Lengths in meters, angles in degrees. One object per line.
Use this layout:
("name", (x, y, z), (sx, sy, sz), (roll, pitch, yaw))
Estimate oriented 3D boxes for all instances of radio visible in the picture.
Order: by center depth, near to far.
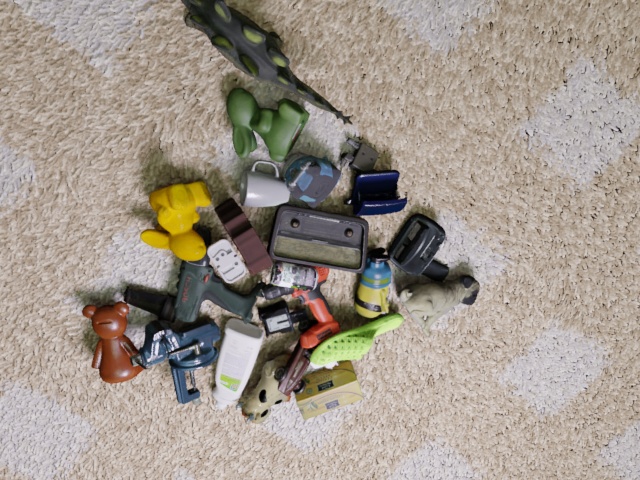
("radio", (-0.003, -0.004, 1.264), (0.230, 0.073, 0.131), (10, 89, -12))

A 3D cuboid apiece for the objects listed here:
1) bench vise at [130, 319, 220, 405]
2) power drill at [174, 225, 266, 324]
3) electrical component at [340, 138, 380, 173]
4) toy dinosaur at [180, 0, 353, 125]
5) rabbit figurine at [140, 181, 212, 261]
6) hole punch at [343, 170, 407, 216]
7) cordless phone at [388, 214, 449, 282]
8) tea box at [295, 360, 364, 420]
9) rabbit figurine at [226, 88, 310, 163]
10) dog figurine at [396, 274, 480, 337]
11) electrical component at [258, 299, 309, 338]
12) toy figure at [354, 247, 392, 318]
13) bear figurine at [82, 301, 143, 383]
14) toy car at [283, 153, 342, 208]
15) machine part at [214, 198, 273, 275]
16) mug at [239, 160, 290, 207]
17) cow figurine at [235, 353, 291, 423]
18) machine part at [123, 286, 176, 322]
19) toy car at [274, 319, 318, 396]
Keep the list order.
("bench vise", (-0.338, 0.303, 1.299), (0.223, 0.129, 0.240), (-23, 116, -42))
("power drill", (-0.236, 0.102, 1.282), (0.207, 0.086, 0.232), (21, 96, -20))
("electrical component", (0.093, -0.180, 1.247), (0.102, 0.045, 0.078), (23, 77, -19))
("toy dinosaur", (-0.133, -0.371, 1.057), (0.471, 0.199, 0.105), (29, 107, -16))
("rabbit figurine", (-0.316, -0.031, 1.186), (0.162, 0.122, 0.173), (-18, 97, 17))
("hole punch", (0.135, -0.091, 1.241), (0.142, 0.092, 0.115), (-8, 147, -10))
("cordless phone", (0.276, 0.031, 1.344), (0.184, 0.089, 0.146), (25, 105, -28))
("tea box", (0.020, 0.395, 1.423), (0.170, 0.098, 0.068), (-19, 113, -3))
("rabbit figurine", (-0.129, -0.255, 1.165), (0.170, 0.121, 0.159), (30, 112, 1))
("dog figurine", (0.301, 0.129, 1.347), (0.190, 0.121, 0.172), (-38, 146, 2))
("electrical component", (-0.092, 0.193, 1.356), (0.119, 0.048, 0.074), (-20, 112, -1))
("toy figure", (0.132, 0.109, 1.341), (0.089, 0.082, 0.179), (5, 118, 10))
("bear figurine", (-0.494, 0.238, 1.294), (0.120, 0.132, 0.195), (-10, 94, -6))
("toy car", (-0.032, -0.145, 1.204), (0.103, 0.161, 0.109), (45, 108, 24))
("machine part", (-0.173, -0.008, 1.199), (0.056, 0.179, 0.179), (-31, 112, -8))
("mug", (-0.122, -0.125, 1.220), (0.107, 0.081, 0.109), (5, 104, -23))
("cow figurine", (-0.135, 0.391, 1.384), (0.127, 0.086, 0.194), (5, 115, -47))
("machine part", (-0.407, 0.152, 1.300), (0.139, 0.039, 0.084), (23, 111, -18))
("toy car", (-0.042, 0.293, 1.347), (0.089, 0.053, 0.202), (48, 57, -34))
